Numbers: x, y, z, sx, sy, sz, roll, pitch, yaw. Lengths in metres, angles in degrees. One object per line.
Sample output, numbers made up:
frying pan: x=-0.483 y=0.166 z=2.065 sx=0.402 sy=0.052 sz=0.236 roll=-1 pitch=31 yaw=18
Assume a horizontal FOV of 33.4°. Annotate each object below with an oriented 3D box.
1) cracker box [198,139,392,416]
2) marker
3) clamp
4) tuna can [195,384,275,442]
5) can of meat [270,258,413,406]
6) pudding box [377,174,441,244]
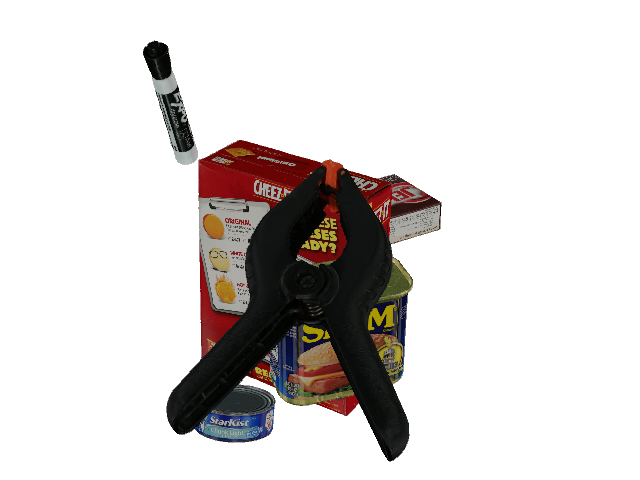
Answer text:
cracker box: x=-0.025 y=0.032 z=0.965 sx=0.164 sy=0.214 sz=0.072 roll=18 pitch=32 yaw=26
marker: x=-0.115 y=-0.105 z=0.821 sx=0.020 sy=0.020 sz=0.121 roll=0 pitch=-38 yaw=8
clamp: x=0.003 y=0.036 z=0.556 sx=0.120 sy=0.171 sz=0.039 roll=16 pitch=-28 yaw=10
tuna can: x=-0.091 y=0.181 z=1.119 sx=0.086 sy=0.034 sz=0.086 roll=4 pitch=12 yaw=-1
can of meat: x=0.012 y=0.064 z=0.763 sx=0.102 sy=0.084 sz=0.057 roll=-9 pitch=31 yaw=-17
pudding box: x=0.060 y=-0.029 z=1.145 sx=0.113 sy=0.039 sz=0.090 roll=-18 pitch=30 yaw=-25
